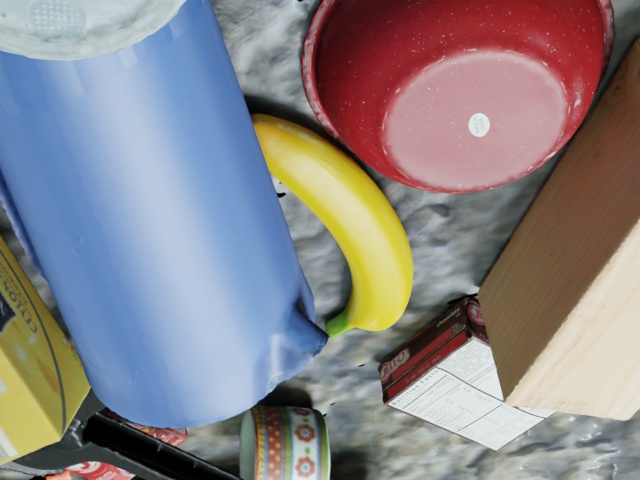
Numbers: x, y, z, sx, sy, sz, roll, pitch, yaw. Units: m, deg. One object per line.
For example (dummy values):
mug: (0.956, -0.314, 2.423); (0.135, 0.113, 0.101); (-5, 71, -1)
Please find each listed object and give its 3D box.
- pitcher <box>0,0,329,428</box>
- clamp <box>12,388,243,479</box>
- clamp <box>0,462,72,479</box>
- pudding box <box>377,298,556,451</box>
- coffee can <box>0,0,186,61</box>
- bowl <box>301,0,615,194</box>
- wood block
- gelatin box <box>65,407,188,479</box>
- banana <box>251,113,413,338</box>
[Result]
pitcher: (-0.096, -0.032, 0.521); (0.149, 0.145, 0.243); (-18, 133, -4)
clamp: (-0.155, 0.106, 0.679); (0.210, 0.036, 0.164); (5, 131, 11)
clamp: (-0.266, 0.170, 0.751); (0.171, 0.039, 0.120); (-17, 113, -20)
pudding box: (0.110, 0.094, 0.726); (0.113, 0.039, 0.090); (28, 129, -28)
coffee can: (-0.091, -0.147, 0.378); (0.103, 0.140, 0.103); (-3, 137, -3)
bowl: (0.073, -0.075, 0.532); (0.162, 0.055, 0.162); (-3, 137, -3)
wood block: (0.176, 0.003, 0.597); (0.090, 0.091, 0.206); (9, 135, -16)
gelatin box: (-0.148, 0.136, 0.753); (0.073, 0.030, 0.089); (33, 125, -32)
banana: (0.015, -0.001, 0.617); (0.069, 0.037, 0.198); (-13, 136, 7)
